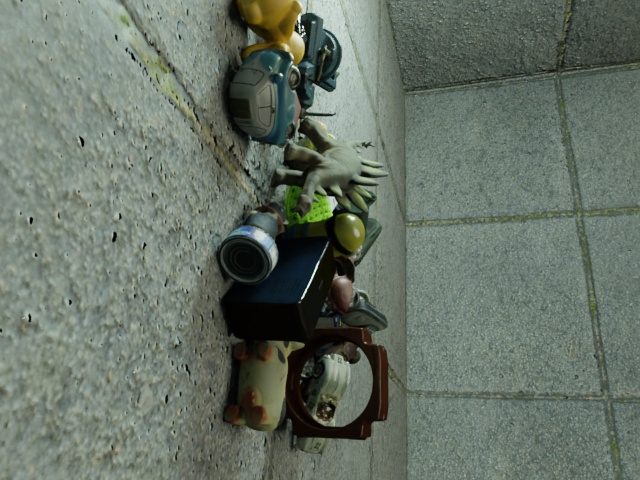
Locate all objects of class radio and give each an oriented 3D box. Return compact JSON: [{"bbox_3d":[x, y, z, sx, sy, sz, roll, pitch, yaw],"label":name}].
[{"bbox_3d":[-0.058,0.073,0.885,0.230,0.131,0.073,-63,146,-62],"label":"radio"}]

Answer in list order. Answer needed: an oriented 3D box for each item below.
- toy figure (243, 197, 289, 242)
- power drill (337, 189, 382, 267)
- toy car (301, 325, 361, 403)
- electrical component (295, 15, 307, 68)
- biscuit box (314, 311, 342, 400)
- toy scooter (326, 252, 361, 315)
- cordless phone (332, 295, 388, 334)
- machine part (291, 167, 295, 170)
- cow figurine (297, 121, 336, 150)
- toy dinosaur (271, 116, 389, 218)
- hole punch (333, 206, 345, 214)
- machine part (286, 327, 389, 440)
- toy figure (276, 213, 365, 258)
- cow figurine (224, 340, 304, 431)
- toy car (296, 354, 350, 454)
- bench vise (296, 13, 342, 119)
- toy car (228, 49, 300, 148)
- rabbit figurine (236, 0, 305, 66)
[{"bbox_3d":[-0.094,-0.029,0.920,0.154,0.058,0.064,-65,155,-70],"label":"toy figure"},{"bbox_3d":[0.090,-0.016,1.406,0.232,0.086,0.207,-44,140,-38],"label":"power drill"},{"bbox_3d":[0.026,0.275,1.180,0.202,0.053,0.089,-42,123,-41],"label":"toy car"},{"bbox_3d":[-0.065,-0.401,1.070,0.048,0.075,0.119,-71,149,-53],"label":"electrical component"},{"bbox_3d":[0.022,0.272,1.270,0.063,0.059,0.202,-18,105,-74],"label":"biscuit box"},{"bbox_3d":[0.029,0.079,1.253,0.135,0.075,0.184,20,65,-31],"label":"toy scooter"},{"bbox_3d":[0.066,0.226,1.341,0.146,0.184,0.089,39,6,-46],"label":"cordless phone"},{"bbox_3d":[-0.033,-0.116,1.197,0.084,0.039,0.138,-78,157,-56],"label":"machine part"},{"bbox_3d":[-0.013,-0.202,1.219,0.098,0.068,0.167,-62,161,-10],"label":"cow figurine"},{"bbox_3d":[0.029,-0.146,1.057,0.105,0.198,0.471,-58,-175,31],"label":"toy dinosaur"},{"bbox_3d":[0.071,-0.081,1.479,0.142,0.092,0.116,75,23,-48],"label":"hole punch"},{"bbox_3d":[0.027,0.269,1.017,0.087,0.201,0.201,47,41,-62],"label":"machine part"},{"bbox_3d":[-0.002,0.000,1.016,0.089,0.180,0.082,38,49,-65],"label":"toy figure"},{"bbox_3d":[-0.083,0.205,0.861,0.127,0.086,0.195,52,34,-54],"label":"cow figurine"},{"bbox_3d":[0.007,0.331,1.094,0.073,0.056,0.201,27,77,-34],"label":"toy car"},{"bbox_3d":[-0.007,-0.371,1.198,0.240,0.129,0.223,-9,97,-69],"label":"bench vise"},{"bbox_3d":[-0.101,-0.229,0.883,0.103,0.109,0.161,-25,125,-49],"label":"toy car"},{"bbox_3d":[-0.072,-0.374,0.958,0.173,0.122,0.162,64,32,-56],"label":"rabbit figurine"}]
